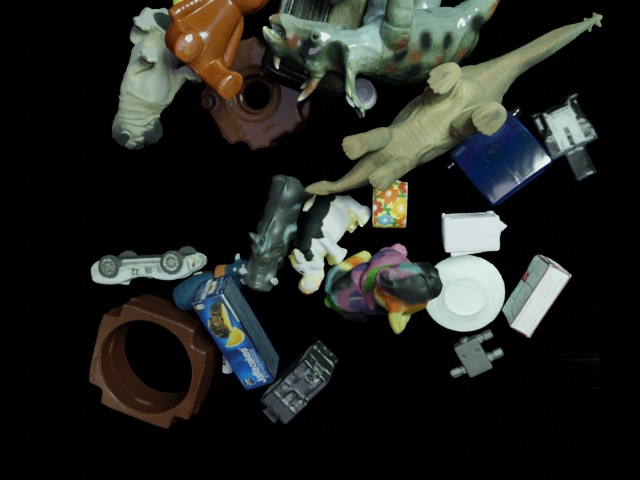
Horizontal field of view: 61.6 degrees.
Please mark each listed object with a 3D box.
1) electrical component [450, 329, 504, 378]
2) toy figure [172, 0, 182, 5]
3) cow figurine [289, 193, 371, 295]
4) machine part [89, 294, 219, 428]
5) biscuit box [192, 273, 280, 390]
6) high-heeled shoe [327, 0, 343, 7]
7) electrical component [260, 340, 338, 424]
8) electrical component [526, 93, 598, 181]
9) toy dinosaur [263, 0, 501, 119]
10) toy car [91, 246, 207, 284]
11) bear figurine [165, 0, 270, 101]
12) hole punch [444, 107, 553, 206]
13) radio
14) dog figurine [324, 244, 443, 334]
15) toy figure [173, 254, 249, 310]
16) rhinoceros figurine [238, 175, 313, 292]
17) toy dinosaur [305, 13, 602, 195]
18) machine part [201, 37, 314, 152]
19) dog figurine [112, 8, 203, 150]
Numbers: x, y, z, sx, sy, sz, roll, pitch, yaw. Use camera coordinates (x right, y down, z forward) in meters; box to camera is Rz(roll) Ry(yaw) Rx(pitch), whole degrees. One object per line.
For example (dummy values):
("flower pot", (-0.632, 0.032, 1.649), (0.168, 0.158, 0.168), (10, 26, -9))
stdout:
("electrical component", (0.251, 0.189, 0.886), (0.094, 0.021, 0.063), (-31, 93, 14))
("toy figure", (-0.159, -0.411, 0.825), (0.180, 0.082, 0.089), (-44, 78, 8))
("cow figurine", (-0.002, -0.002, 0.838), (0.098, 0.068, 0.167), (36, 72, -7))
("machine part", (-0.290, 0.211, 0.954), (0.201, 0.087, 0.201), (18, 104, 7))
("biscuit box", (-0.136, 0.156, 0.896), (0.059, 0.063, 0.202), (-18, 117, 13))
("high-heeled shoe", (0.109, -0.399, 0.722), (0.249, 0.086, 0.145), (-7, 97, -5))
("electrical component", (-0.038, 0.241, 0.899), (0.058, 0.115, 0.134), (45, 104, 5))
("electrical component", (0.367, -0.149, 0.795), (0.075, 0.048, 0.119), (-29, 94, 14))
("toy dinosaur", (0.133, -0.276, 0.729), (0.131, 0.405, 0.192), (52, 144, 38))
("toy car", (-0.295, 0.046, 0.932), (0.202, 0.073, 0.056), (-4, 95, 11))
("bear figurine", (-0.125, -0.318, 0.763), (0.196, 0.120, 0.132), (-45, 47, 3))
("hole punch", (0.268, -0.119, 0.799), (0.142, 0.092, 0.116), (-39, 88, 17))
("radio", (0.001, -0.329, 0.783), (0.131, 0.073, 0.229), (15, 91, -12))
("dog figurine", (0.084, 0.076, 0.797), (0.192, 0.219, 0.108), (-16, 93, 11))
("toy figure", (-0.179, 0.074, 0.924), (0.154, 0.058, 0.064), (-22, 90, 12))
("rhinoceros figurine", (-0.070, -0.009, 0.865), (0.073, 0.112, 0.190), (19, 94, 4))
("toy dinosaur", (0.183, -0.181, 0.744), (0.471, 0.198, 0.105), (-28, 94, 15))
("machine part", (-0.100, -0.231, 0.860), (0.179, 0.056, 0.179), (2, 100, 8))
("dog figurine", (-0.284, -0.260, 0.878), (0.121, 0.172, 0.190), (25, 135, -31))
